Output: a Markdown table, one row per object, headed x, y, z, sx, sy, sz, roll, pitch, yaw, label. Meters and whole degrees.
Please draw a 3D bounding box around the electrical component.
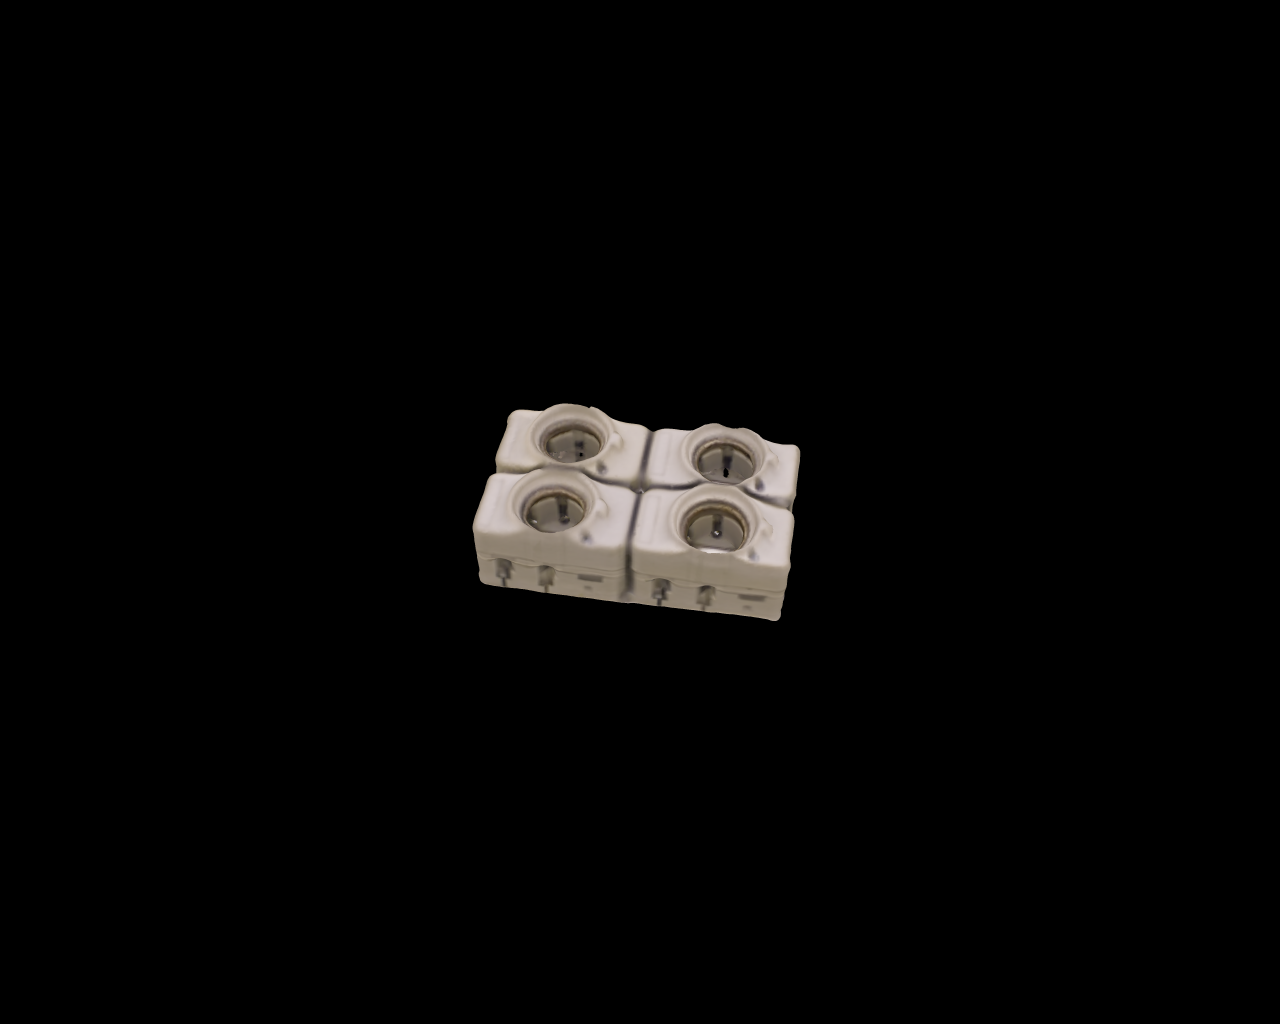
| x | y | z | sx | sy | sz | roll | pitch | yaw | label |
| --- | --- | --- | --- | --- | --- | --- | --- | --- | --- |
| 0.001 | -0.003 | 0.650 | 0.186 | 0.106 | 0.060 | 7 | -40 | 6 | electrical component |
